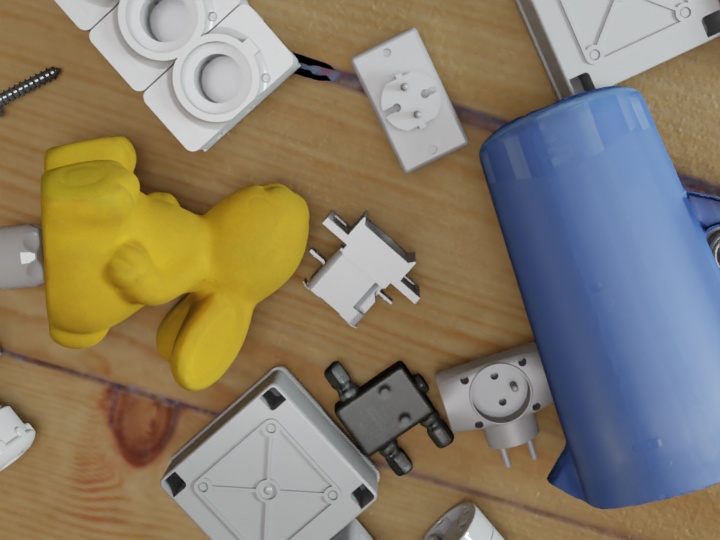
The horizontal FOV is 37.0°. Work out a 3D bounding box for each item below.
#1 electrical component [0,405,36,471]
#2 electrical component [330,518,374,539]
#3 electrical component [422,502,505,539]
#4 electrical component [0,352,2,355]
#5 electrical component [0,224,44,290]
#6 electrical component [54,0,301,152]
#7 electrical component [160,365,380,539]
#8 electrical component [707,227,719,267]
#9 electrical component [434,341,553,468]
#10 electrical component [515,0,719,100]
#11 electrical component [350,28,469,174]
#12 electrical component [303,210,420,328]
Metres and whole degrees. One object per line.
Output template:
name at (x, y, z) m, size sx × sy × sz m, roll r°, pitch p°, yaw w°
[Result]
electrical component at (-0.259, 0.108, 0.742) m, size 0.048 × 0.048 × 0.062 m, roll -39°, pitch 89°, yaw 6°
electrical component at (0.006, 0.260, 0.749) m, size 0.089 × 0.061 × 0.150 m, roll -38°, pitch 96°, yaw 6°
electrical component at (0.075, 0.197, 0.744) m, size 0.055 × 0.055 × 0.047 m, roll -43°, pitch 99°, yaw 6°
electrical component at (-0.293, 0.055, 0.707) m, size 0.062 × 0.096 × 0.061 m, roll -34°, pitch 95°, yaw 5°
electrical component at (-0.241, -0.008, 0.725) m, size 0.062 × 0.043 × 0.043 m, roll -5°, pitch 98°, yaw 3°
electrical component at (-0.122, -0.160, 0.692) m, size 0.089 × 0.061 × 0.150 m, roll -41°, pitch 95°, yaw 6°
electrical component at (-0.060, 0.142, 0.736) m, size 0.109 × 0.056 × 0.108 m, roll -41°, pitch 95°, yaw 6°
electrical component at (0.243, -0.011, 0.708) m, size 0.048 × 0.062 × 0.048 m, roll 0°, pitch 98°, yaw 1°
electrical component at (0.099, 0.096, 0.734) m, size 0.077 × 0.044 × 0.079 m, roll -18°, pitch 97°, yaw 3°
electrical component at (0.161, -0.177, 0.689) m, size 0.109 × 0.056 × 0.108 m, roll -25°, pitch 97°, yaw 4°
electrical component at (0.032, -0.108, 0.690) m, size 0.047 × 0.075 × 0.083 m, roll -26°, pitch 97°, yaw 4°
electrical component at (0.000, 0.000, 0.724) m, size 0.081 × 0.042 × 0.063 m, roll 41°, pitch 100°, yaw -4°
